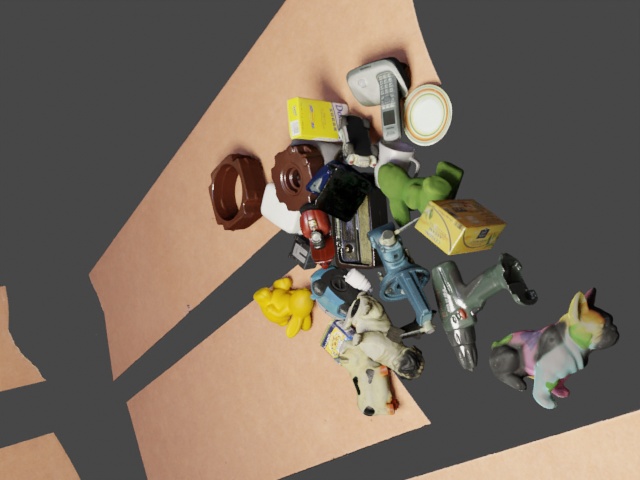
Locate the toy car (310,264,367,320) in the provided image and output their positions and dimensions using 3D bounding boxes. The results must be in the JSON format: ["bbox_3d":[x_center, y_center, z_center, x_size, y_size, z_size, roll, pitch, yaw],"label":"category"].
[{"bbox_3d":[0.044,0.147,1.374,0.162,0.109,0.102,43,140,19],"label":"toy car"}]

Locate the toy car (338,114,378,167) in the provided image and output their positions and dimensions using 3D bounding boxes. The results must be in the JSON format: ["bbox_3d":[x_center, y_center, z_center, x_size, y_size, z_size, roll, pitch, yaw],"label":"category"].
[{"bbox_3d":[0.086,-0.231,1.253,0.202,0.073,0.056,-98,17,-46],"label":"toy car"}]

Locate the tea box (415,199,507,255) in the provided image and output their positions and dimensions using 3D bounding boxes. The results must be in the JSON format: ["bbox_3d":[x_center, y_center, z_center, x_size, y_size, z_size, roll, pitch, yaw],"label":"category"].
[{"bbox_3d":[0.281,-0.029,1.064,0.098,0.169,0.068,46,122,34],"label":"tea box"}]

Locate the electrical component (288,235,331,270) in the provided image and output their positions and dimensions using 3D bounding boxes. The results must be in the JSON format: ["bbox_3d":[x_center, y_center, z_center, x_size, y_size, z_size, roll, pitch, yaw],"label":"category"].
[{"bbox_3d":[-0.027,0.044,1.465,0.119,0.048,0.074,40,121,36],"label":"electrical component"}]

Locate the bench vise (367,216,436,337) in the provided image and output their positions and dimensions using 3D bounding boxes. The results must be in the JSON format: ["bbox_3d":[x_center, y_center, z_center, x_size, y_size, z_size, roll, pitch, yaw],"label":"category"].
[{"bbox_3d":[0.184,0.084,1.149,0.223,0.129,0.241,86,164,-54],"label":"bench vise"}]

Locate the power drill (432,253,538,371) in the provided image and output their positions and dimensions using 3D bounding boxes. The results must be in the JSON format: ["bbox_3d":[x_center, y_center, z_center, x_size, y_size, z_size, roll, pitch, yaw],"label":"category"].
[{"bbox_3d":[0.334,0.133,1.101,0.207,0.086,0.232,-39,64,48],"label":"power drill"}]

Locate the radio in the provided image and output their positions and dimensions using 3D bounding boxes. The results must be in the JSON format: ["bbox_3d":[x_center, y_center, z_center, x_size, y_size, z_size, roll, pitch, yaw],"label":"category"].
[{"bbox_3d":[0.096,-0.044,1.312,0.131,0.073,0.229,-4,89,44],"label":"radio"}]

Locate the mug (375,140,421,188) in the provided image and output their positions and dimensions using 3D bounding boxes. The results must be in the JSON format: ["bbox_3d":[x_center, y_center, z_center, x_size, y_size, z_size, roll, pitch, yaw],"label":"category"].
[{"bbox_3d":[0.175,-0.163,1.228,0.110,0.081,0.107,28,123,24],"label":"mug"}]

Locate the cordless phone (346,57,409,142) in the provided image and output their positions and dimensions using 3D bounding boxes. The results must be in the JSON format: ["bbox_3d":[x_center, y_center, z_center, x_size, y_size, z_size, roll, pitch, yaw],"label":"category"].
[{"bbox_3d":[0.136,-0.311,1.231,0.147,0.088,0.184,-3,90,45],"label":"cordless phone"}]

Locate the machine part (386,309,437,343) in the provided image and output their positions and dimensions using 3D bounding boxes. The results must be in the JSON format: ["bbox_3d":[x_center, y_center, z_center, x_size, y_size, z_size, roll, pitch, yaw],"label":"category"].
[{"bbox_3d":[0.202,0.194,1.185,0.039,0.139,0.084,48,125,30],"label":"machine part"}]

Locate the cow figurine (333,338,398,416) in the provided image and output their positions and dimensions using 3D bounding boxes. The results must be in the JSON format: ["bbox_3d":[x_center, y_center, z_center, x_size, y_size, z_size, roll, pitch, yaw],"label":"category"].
[{"bbox_3d":[0.110,0.329,1.305,0.127,0.085,0.194,-12,86,12],"label":"cow figurine"}]

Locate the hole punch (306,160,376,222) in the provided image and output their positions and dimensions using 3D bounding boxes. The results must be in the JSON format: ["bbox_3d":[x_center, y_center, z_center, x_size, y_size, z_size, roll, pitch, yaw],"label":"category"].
[{"bbox_3d":[0.041,-0.119,1.227,0.115,0.142,0.092,-55,29,14],"label":"hole punch"}]

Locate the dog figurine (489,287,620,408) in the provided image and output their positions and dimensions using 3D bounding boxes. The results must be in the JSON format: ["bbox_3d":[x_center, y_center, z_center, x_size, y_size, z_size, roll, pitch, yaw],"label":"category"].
[{"bbox_3d":[0.429,0.179,0.988,0.192,0.108,0.219,30,110,42],"label":"dog figurine"}]

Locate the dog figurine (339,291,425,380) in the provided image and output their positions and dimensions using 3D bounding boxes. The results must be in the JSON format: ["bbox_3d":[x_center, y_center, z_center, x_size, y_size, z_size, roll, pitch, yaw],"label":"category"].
[{"bbox_3d":[0.159,0.222,1.258,0.121,0.190,0.172,141,148,-64],"label":"dog figurine"}]

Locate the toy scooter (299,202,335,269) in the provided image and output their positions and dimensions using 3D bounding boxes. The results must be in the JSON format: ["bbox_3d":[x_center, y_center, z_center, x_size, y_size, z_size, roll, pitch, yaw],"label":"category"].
[{"bbox_3d":[-0.003,-0.004,1.349,0.075,0.183,0.135,-11,66,7],"label":"toy scooter"}]

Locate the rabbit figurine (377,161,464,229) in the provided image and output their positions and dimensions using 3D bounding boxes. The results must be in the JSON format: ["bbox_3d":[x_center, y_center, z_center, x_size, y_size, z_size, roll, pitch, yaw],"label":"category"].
[{"bbox_3d":[0.205,-0.109,1.164,0.170,0.121,0.158,25,142,19],"label":"rabbit figurine"}]

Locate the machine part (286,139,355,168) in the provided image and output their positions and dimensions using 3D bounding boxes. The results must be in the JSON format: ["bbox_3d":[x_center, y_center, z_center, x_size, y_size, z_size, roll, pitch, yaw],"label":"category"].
[{"bbox_3d":[0.002,-0.220,1.388,0.244,0.079,0.079,25,111,42],"label":"machine part"}]

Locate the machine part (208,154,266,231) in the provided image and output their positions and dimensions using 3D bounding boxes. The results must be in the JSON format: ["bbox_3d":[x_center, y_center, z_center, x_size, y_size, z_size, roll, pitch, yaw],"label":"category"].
[{"bbox_3d":[-0.248,-0.143,1.628,0.201,0.087,0.201,-33,67,47],"label":"machine part"}]

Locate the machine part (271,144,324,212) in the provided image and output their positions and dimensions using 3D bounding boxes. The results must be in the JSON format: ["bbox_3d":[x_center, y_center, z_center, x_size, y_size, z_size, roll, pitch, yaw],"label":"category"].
[{"bbox_3d":[-0.055,-0.156,1.368,0.180,0.056,0.179,18,115,44],"label":"machine part"}]

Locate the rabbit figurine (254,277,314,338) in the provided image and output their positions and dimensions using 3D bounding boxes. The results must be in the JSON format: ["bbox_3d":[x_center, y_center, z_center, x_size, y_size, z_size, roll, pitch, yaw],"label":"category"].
[{"bbox_3d":[-0.083,0.185,1.483,0.173,0.122,0.162,-17,87,44],"label":"rabbit figurine"}]
